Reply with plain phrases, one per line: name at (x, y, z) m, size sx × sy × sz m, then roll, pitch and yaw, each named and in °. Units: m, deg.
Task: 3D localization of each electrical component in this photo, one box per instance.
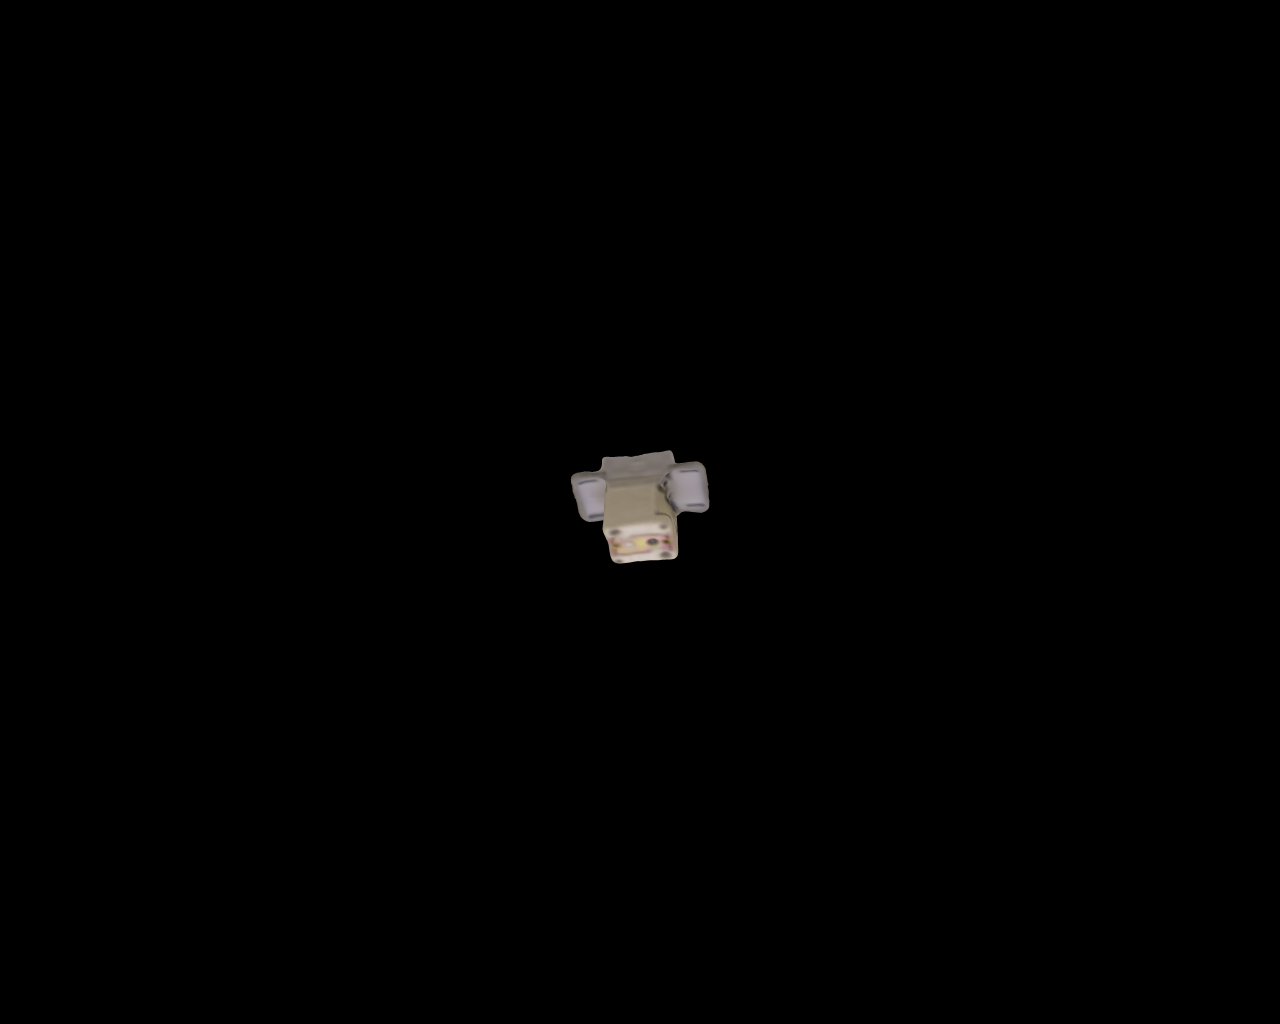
electrical component at (0.001, -0.003, 0.650) m, size 0.081 × 0.064 × 0.042 m, roll -6°, pitch -43°, yaw 7°
